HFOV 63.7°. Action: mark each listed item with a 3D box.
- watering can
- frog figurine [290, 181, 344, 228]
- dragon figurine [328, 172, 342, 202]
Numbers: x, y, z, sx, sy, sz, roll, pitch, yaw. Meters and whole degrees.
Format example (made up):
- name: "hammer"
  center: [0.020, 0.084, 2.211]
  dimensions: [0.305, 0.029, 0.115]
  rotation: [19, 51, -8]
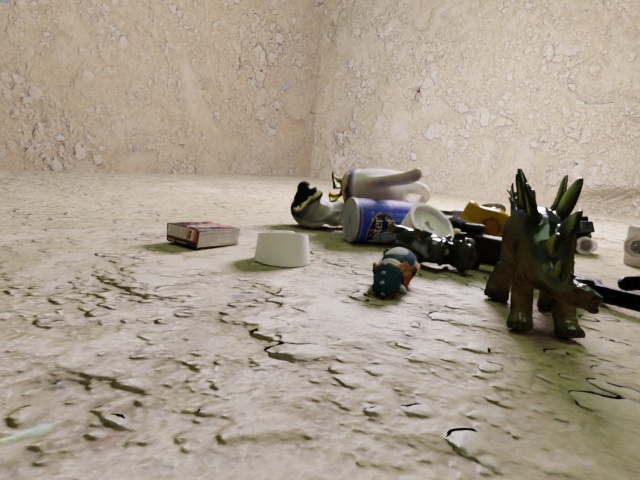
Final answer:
- name: "watering can"
  center: [0.156, -0.131, 1.259]
  dimensions: [0.224, 0.105, 0.345]
  rotation: [5, -8, 12]
- name: "frog figurine"
  center: [0.004, -0.068, 1.359]
  dimensions: [0.137, 0.124, 0.157]
  rotation: [1, -34, 50]
- name: "dragon figurine"
  center: [0.153, -0.164, 1.948]
  dimensions: [0.242, 0.120, 0.418]
  rotation: [10, 23, -8]
